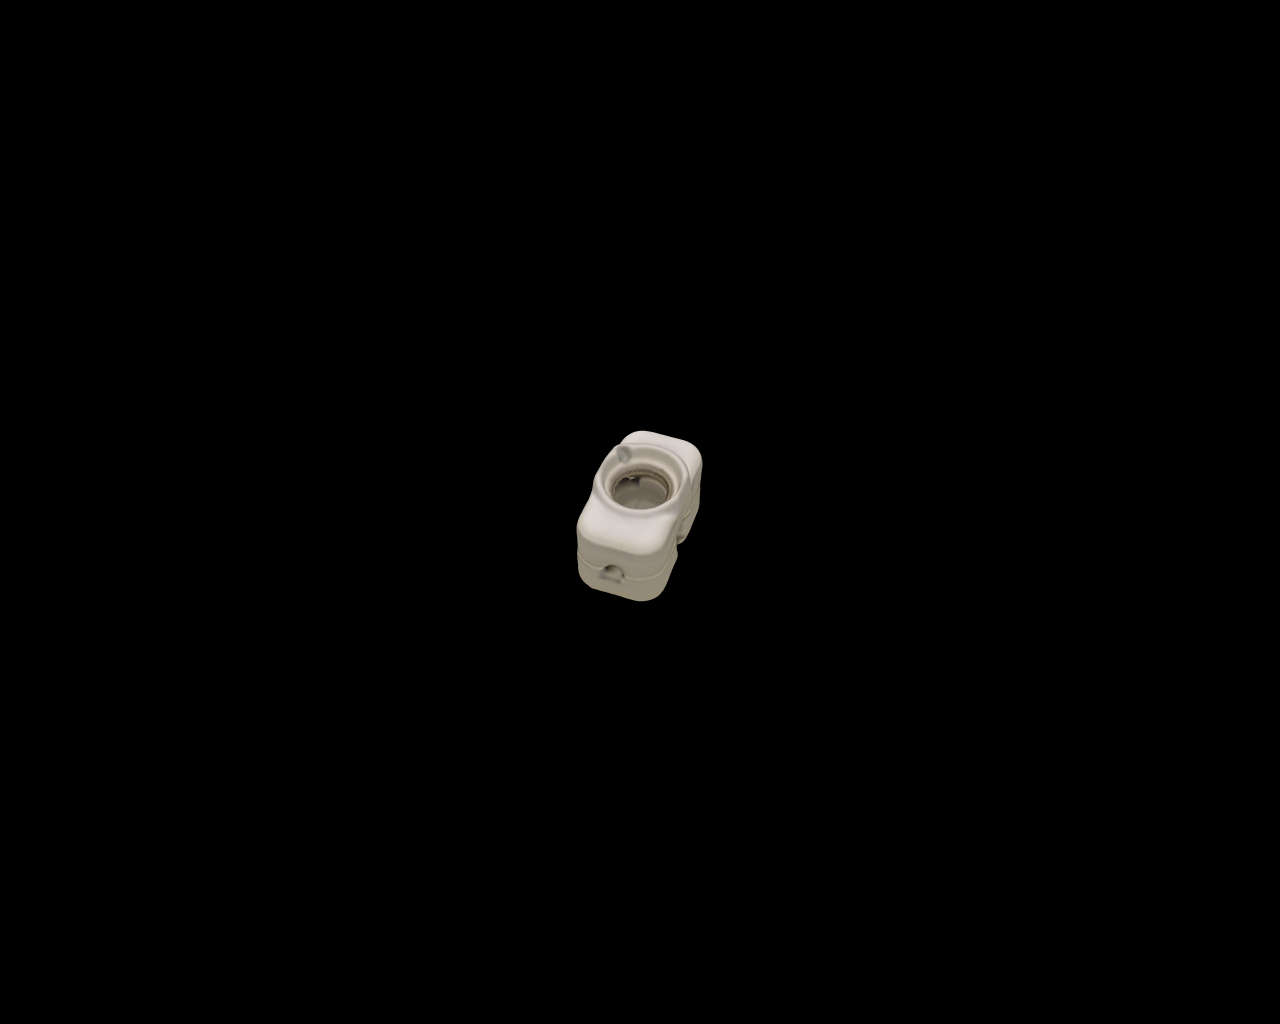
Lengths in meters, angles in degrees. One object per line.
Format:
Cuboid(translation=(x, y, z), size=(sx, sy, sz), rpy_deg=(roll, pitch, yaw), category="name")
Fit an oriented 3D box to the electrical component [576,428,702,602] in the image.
Cuboid(translation=(0.001, -0.003, 0.650), size=(0.054, 0.095, 0.059), rpy_deg=(16, -39, 13), category="electrical component")
